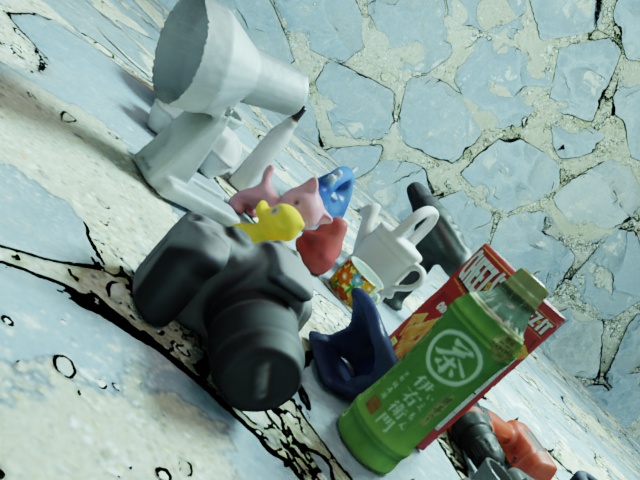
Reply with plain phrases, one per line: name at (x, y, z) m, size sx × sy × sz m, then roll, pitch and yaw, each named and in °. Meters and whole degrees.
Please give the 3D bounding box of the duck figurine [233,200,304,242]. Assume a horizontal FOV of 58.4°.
duck figurine at (-0.054, -0.002, 0.703) m, size 0.104 × 0.086 × 0.078 m, roll 45°, pitch 12°, yaw 11°

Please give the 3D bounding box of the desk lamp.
desk lamp at (-0.124, -0.148, 0.673) m, size 0.204 × 0.213 × 0.117 m, roll 30°, pitch 17°, yaw -48°

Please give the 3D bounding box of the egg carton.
egg carton at (-0.187, -0.162, 0.875) m, size 0.150 × 0.069 × 0.107 m, roll 41°, pitch 12°, yaw -12°

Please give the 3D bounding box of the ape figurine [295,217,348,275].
ape figurine at (0.008, 0.003, 0.882) m, size 0.078 × 0.092 × 0.076 m, roll 38°, pitch 12°, yaw -25°

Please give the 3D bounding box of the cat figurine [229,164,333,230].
cat figurine at (-0.049, -0.053, 0.828) m, size 0.127 × 0.117 × 0.067 m, roll 46°, pitch 12°, yaw 16°

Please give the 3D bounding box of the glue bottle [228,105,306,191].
glue bottle at (-0.081, -0.154, 0.944) m, size 0.037 × 0.173 × 0.078 m, roll 41°, pitch 11°, yaw -12°

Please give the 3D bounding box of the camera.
camera at (-0.060, 0.054, 0.447) m, size 0.144 × 0.100 × 0.136 m, roll 37°, pitch 13°, yaw -27°

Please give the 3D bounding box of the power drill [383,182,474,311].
power drill at (0.183, 0.023, 1.111) m, size 0.229 × 0.208 × 0.076 m, roll 51°, pitch 14°, yaw 34°

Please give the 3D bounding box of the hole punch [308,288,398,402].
hole punch at (0.053, 0.119, 0.617) m, size 0.101 × 0.091 × 0.108 m, roll 38°, pitch 12°, yaw -25°

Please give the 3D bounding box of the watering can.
watering can at (0.128, 0.008, 1.013) m, size 0.173 × 0.194 × 0.101 m, roll 44°, pitch 11°, yaw 6°

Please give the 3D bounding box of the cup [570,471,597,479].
cup at (0.318, 0.343, 0.697) m, size 0.091 × 0.095 × 0.118 m, roll 48°, pitch 12°, yaw 24°

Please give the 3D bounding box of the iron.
iron at (0.012, -0.092, 1.117) m, size 0.118 × 0.141 × 0.259 m, roll 44°, pitch 11°, yaw 3°

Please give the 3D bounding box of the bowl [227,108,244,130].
bowl at (-0.221, -0.238, 1.022) m, size 0.168 × 0.074 × 0.167 m, roll 41°, pitch 12°, yaw -10°
